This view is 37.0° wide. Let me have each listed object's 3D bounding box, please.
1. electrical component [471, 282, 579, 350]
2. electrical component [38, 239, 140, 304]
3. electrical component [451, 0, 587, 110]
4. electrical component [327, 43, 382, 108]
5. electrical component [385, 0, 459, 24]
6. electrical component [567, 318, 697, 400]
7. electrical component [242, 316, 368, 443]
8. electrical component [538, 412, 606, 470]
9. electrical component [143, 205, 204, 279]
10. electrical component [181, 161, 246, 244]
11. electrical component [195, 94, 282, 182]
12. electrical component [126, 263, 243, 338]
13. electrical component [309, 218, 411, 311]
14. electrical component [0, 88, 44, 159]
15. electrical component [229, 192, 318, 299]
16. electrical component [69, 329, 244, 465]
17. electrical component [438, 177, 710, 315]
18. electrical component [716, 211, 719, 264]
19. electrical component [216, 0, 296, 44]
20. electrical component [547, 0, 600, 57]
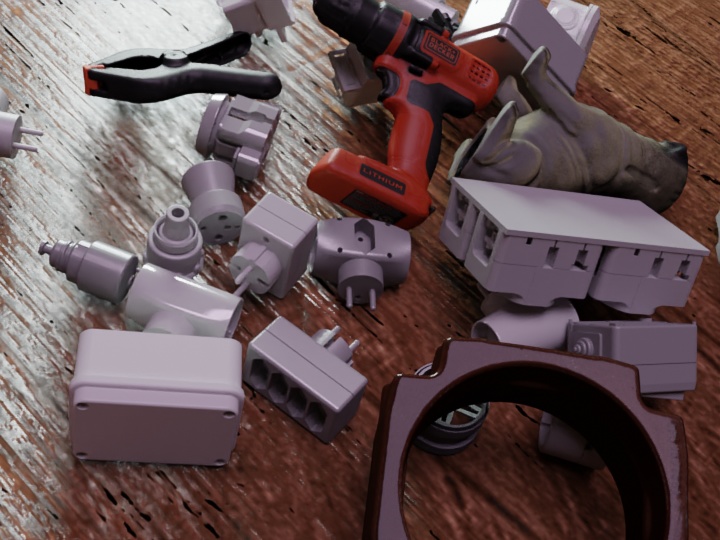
[{"bbox_3d":[0.123,0.037,0.865,0.077,0.044,0.079,-17,57,-26],"label":"electrical component"},{"bbox_3d":[-0.206,-0.004,0.816,0.078,0.040,0.040,21,49,3],"label":"electrical component"},{"bbox_3d":[0.150,-0.204,1.018,0.113,0.078,0.057,38,65,-32],"label":"electrical component"},{"bbox_3d":[0.009,-0.184,1.003,0.081,0.064,0.042,-14,77,-25],"label":"electrical component"},{"bbox_3d":[0.068,-0.262,1.099,0.081,0.043,0.043,30,50,10],"label":"electrical component"},{"bbox_3d":[0.204,0.069,0.831,0.096,0.062,0.061,0,91,-25],"label":"electrical component"},{"bbox_3d":[-0.030,0.069,0.796,0.083,0.047,0.076,35,52,15],"label":"electrical component"},{"bbox_3d":[0.162,0.117,0.803,0.047,0.055,0.055,14,49,2],"label":"electrical component"},{"bbox_3d":[-0.143,-0.024,0.834,0.048,0.062,0.048,7,50,-9],"label":"electrical component"},{"bbox_3d":[-0.119,-0.055,0.878,0.045,0.045,0.055,-6,53,-19],"label":"electrical component"},{"bbox_3d":[-0.106,-0.118,0.926,0.057,0.058,0.078,19,49,-2],"label":"electrical component"},{"bbox_3d":[-0.136,0.041,0.794,0.077,0.044,0.079,20,49,3],"label":"electrical component"},{"bbox_3d":[0.000,0.000,0.864,0.077,0.043,0.079,6,50,-10],"label":"electrical component"},{"bbox_3d":[-0.301,-0.112,0.879,0.079,0.044,0.077,10,49,-6],"label":"electrical component"},{"bbox_3d":[-0.076,-0.008,0.836,0.047,0.065,0.076,30,50,11],"label":"electrical component"},{"bbox_3d":[-0.138,0.089,0.732,0.113,0.078,0.057,5,48,-11],"label":"electrical component"},{"bbox_3d":[0.170,-0.018,0.875,0.186,0.060,0.105,5,24,-22],"label":"electrical component"},{"bbox_3d":[0.383,0.014,0.941,0.105,0.060,0.186,10,49,-6],"label":"electrical component"},{"bbox_3d":[-0.107,-0.286,1.056,0.063,0.078,0.121,-18,52,8],"label":"electrical component"},{"bbox_3d":[0.208,-0.234,1.090,0.051,0.080,0.080,23,49,12],"label":"electrical component"}]
